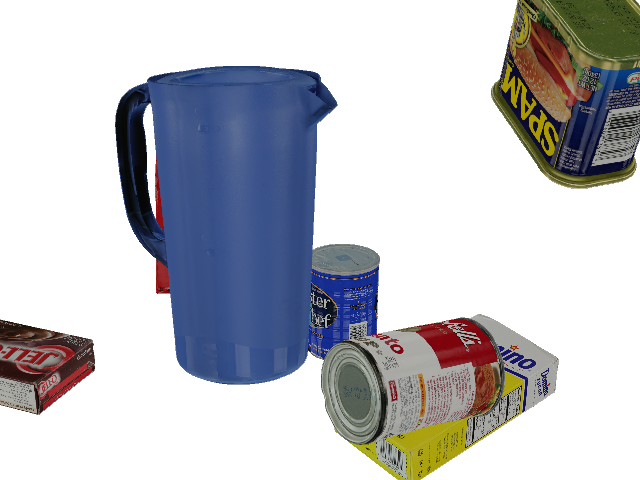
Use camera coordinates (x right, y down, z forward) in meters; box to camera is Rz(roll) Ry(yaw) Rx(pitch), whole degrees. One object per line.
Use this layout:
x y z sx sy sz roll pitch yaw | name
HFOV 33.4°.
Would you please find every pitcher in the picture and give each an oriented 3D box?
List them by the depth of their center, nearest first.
-0.075 -0.017 0.849 0.144 0.243 0.149 -6 16 -22 | pitcher

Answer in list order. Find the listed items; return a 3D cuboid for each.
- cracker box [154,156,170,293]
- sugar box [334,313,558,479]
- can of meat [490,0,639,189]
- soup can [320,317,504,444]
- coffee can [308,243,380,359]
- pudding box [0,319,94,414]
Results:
-0.104 -0.047 1.205 0.164 0.214 0.072 0 23 -9 | cracker box
0.106 0.128 0.892 0.175 0.048 0.093 -28 41 -31 | sugar box
0.142 -0.094 0.590 0.057 0.084 0.102 -10 47 -15 | can of meat
0.059 0.091 0.695 0.102 0.068 0.069 -7 4 -34 | soup can
0.031 0.088 1.513 0.103 0.140 0.103 0 21 0 | coffee can
-0.281 0.116 0.990 0.114 0.039 0.089 7 22 22 | pudding box
